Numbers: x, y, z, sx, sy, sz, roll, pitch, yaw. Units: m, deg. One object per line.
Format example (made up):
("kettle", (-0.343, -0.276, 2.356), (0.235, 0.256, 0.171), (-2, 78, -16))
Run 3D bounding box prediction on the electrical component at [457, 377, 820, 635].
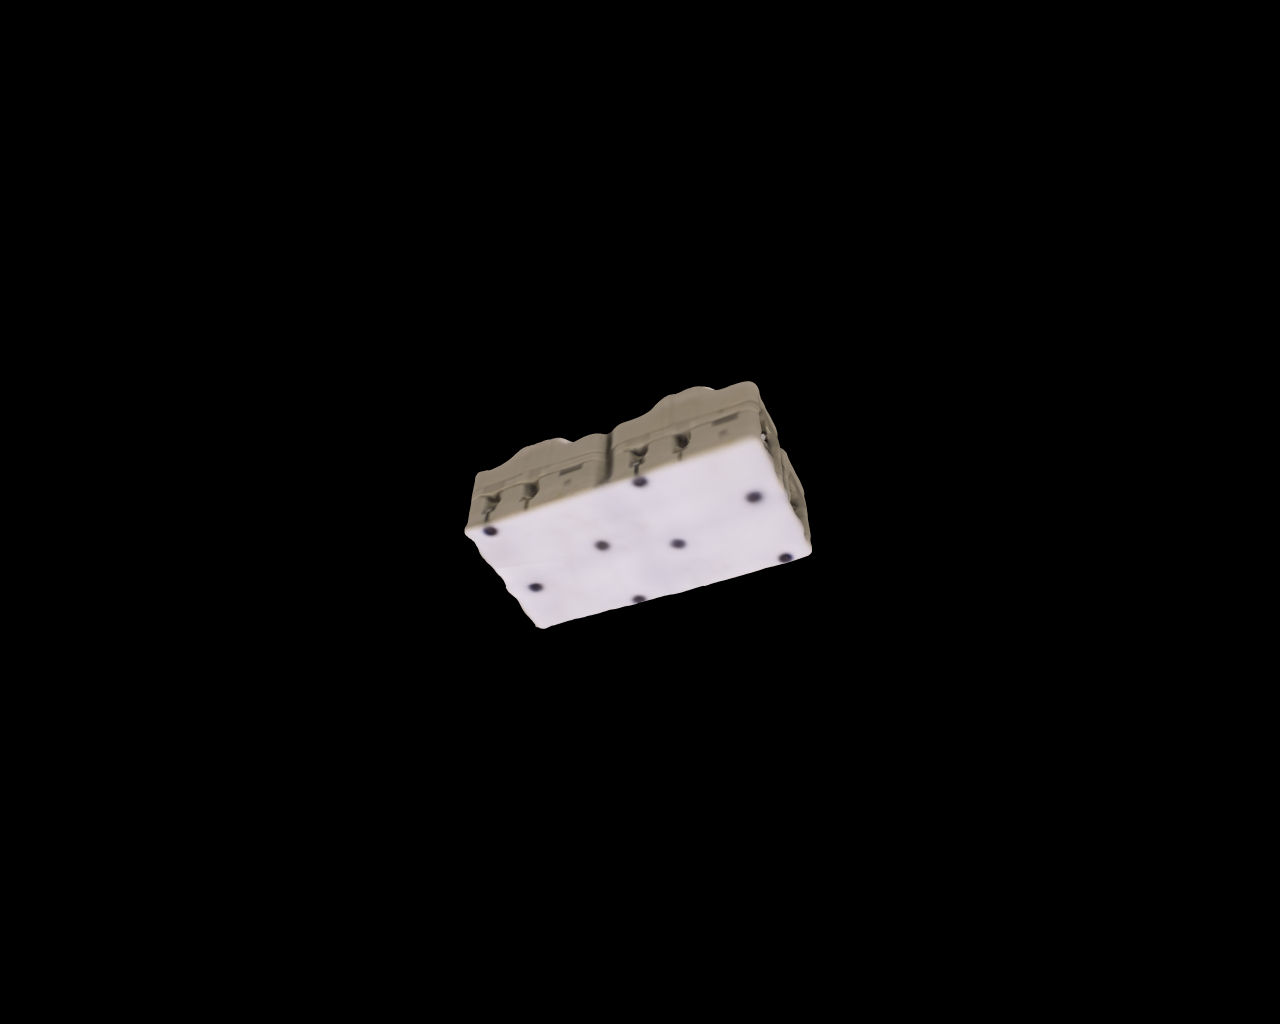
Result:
("electrical component", (0.001, -0.003, 0.650), (0.186, 0.060, 0.105), (-17, -48, 16))
